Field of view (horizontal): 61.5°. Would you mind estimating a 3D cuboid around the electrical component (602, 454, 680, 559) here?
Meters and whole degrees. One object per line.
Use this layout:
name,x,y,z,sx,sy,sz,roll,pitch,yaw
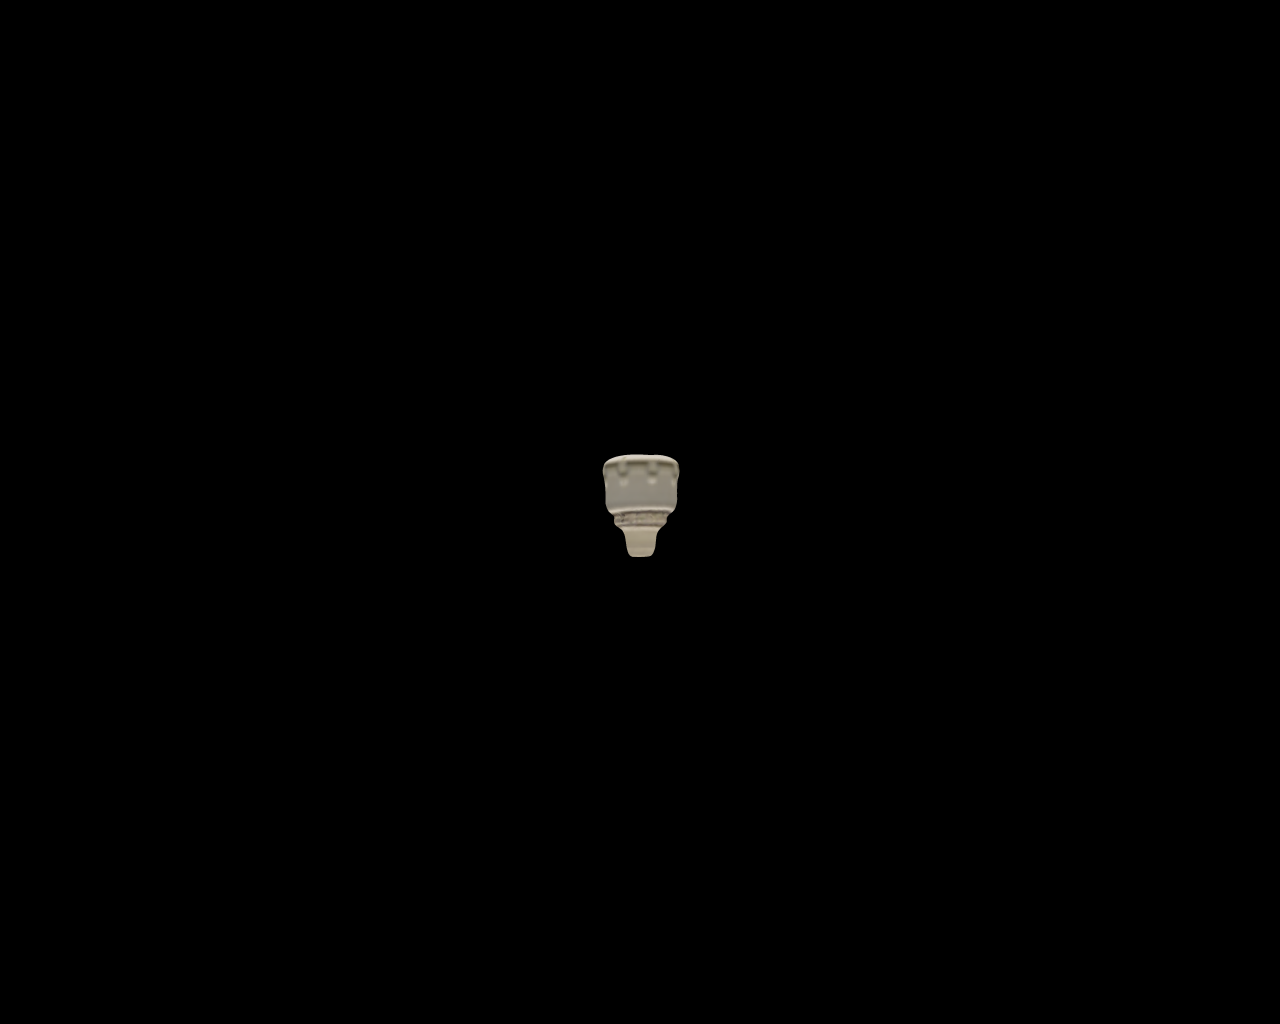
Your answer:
electrical component,0.001,-0.003,0.650,0.048,0.062,0.048,0,-6,0
